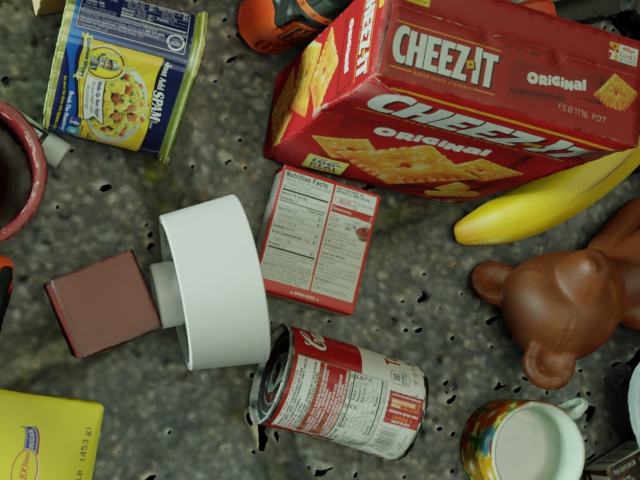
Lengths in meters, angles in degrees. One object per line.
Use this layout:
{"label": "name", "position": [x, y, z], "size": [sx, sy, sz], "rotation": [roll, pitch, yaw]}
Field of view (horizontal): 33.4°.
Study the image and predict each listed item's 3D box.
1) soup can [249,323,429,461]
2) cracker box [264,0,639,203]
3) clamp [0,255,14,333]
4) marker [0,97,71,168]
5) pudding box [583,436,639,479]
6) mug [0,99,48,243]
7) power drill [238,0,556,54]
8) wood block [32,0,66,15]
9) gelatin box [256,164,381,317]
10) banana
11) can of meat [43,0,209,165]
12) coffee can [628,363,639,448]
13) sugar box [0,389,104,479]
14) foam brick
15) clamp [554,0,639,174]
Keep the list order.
{"label": "soup can", "position": [0.013, 0.102, 0.707], "size": [0.102, 0.069, 0.068], "rotation": [19, 79, -16]}
{"label": "cracker box", "position": [0.073, -0.083, 0.668], "size": [0.164, 0.214, 0.072], "rotation": [12, 80, -17]}
{"label": "clamp", "position": [-0.252, 0.053, 0.612], "size": [0.120, 0.039, 0.171], "rotation": [33, 39, 6]}
{"label": "marker", "position": [-0.214, -0.087, 0.678], "size": [0.121, 0.020, 0.020], "rotation": [35, 75, -12]}
{"label": "pudding box", "position": [0.261, 0.187, 0.794], "size": [0.113, 0.039, 0.090], "rotation": [-22, 91, -20]}
{"label": "mug", "position": [-0.222, -0.028, 0.636], "size": [0.117, 0.082, 0.093], "rotation": [-45, 99, -17]}
{"label": "power drill", "position": [0.060, -0.148, 0.697], "size": [0.187, 0.185, 0.057], "rotation": [11, 82, -27]}
{"label": "wood block", "position": [-0.088, -0.215, 0.694], "size": [0.205, 0.091, 0.090], "rotation": [-13, 89, -19]}
{"label": "gelatin box", "position": [-0.005, 0.001, 0.732], "size": [0.073, 0.030, 0.089], "rotation": [16, 79, -15]}
{"label": "banana", "position": [0.185, -0.054, 0.767], "size": [0.197, 0.070, 0.037], "rotation": [-43, 126, -7]}
{"label": "can of meat", "position": [-0.124, -0.104, 0.667], "size": [0.083, 0.102, 0.057], "rotation": [13, 44, -14]}
{"label": "coffee can", "position": [0.304, 0.112, 0.746], "size": [0.140, 0.103, 0.103], "rotation": [-11, 88, -24]}
{"label": "sugar box", "position": [-0.226, 0.129, 0.638], "size": [0.176, 0.048, 0.093], "rotation": [11, 80, -18]}
{"label": "foam brick", "position": [-0.136, 0.040, 0.659], "size": [0.053, 0.078, 0.051], "rotation": [-21, 93, -19]}
{"label": "clamp", "position": [0.247, -0.166, 0.827], "size": [0.210, 0.036, 0.164], "rotation": [-45, 100, -13]}
